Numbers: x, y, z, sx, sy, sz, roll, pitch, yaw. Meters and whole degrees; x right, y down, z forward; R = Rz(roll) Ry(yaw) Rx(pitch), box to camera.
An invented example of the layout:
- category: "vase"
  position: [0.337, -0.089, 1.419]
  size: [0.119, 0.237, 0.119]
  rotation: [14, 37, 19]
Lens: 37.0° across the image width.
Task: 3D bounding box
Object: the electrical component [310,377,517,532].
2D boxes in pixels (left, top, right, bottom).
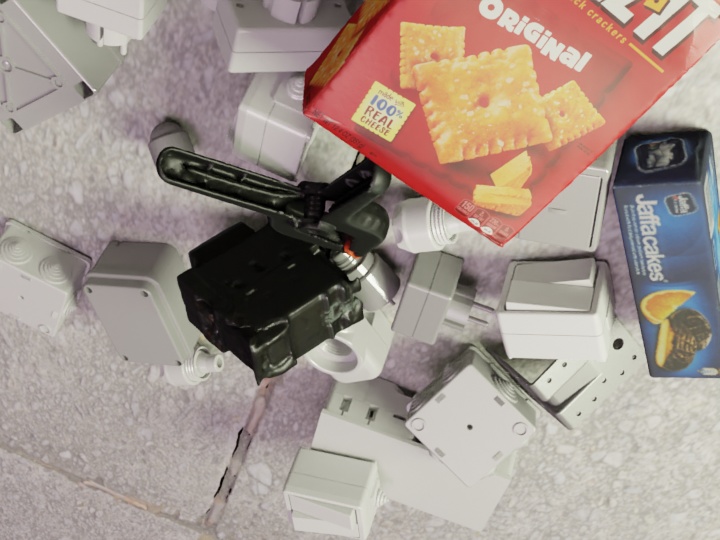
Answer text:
- category: "electrical component"
  position: [0.050, 0.175, 1.053]
  size: [0.186, 0.060, 0.105]
  rotation: [19, 139, 3]

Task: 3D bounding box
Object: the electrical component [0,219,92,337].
- category: "electrical component"
  position: [-0.318, 0.011, 1.045]
  size: [0.100, 0.048, 0.099]
  rotation: [27, 139, -6]

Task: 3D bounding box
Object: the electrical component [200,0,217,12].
- category: "electrical component"
  position: [-0.083, -0.207, 0.718]
  size: [0.040, 0.040, 0.078]
  rotation: [25, 138, -4]

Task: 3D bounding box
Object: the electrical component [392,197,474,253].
- category: "electrical component"
  position: [0.060, -0.036, 0.836]
  size: [0.062, 0.043, 0.043]
  rotation: [-5, 132, 26]

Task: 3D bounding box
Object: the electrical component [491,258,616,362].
- category: "electrical component"
  position: [0.149, 0.029, 0.854]
  size: [0.096, 0.061, 0.061]
  rotation: [0, 134, 23]

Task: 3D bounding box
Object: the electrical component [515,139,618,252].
- category: "electrical component"
  position: [0.144, -0.065, 0.756]
  size: [0.062, 0.061, 0.096]
  rotation: [11, 138, 13]

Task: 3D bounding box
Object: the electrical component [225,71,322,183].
- category: "electrical component"
  position: [-0.057, -0.116, 0.767]
  size: [0.061, 0.061, 0.096]
  rotation: [24, 159, -2]

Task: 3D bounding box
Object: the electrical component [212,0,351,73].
- category: "electrical component"
  position: [-0.046, -0.173, 0.704]
  size: [0.083, 0.047, 0.075]
  rotation: [-6, 145, -23]

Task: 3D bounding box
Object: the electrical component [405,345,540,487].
- category: "electrical component"
  position: [0.099, 0.131, 0.953]
  size: [0.100, 0.048, 0.100]
  rotation: [45, 106, -2]

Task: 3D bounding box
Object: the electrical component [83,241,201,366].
- category: "electrical component"
  position: [-0.201, 0.033, 1.012]
  size: [0.078, 0.057, 0.113]
  rotation: [3, 135, 20]

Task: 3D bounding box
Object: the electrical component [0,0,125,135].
- category: "electrical component"
  position: [-0.256, -0.171, 0.818]
  size: [0.109, 0.056, 0.108]
  rotation: [-16, 127, 35]

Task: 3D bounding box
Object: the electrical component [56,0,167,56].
- category: "electrical component"
  position: [-0.178, -0.188, 0.774]
  size: [0.066, 0.047, 0.076]
  rotation: [20, 139, 3]

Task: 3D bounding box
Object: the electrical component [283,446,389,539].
- category: "electrical component"
  position: [-0.021, 0.220, 1.036]
  size: [0.096, 0.061, 0.061]
  rotation: [9, 137, 14]

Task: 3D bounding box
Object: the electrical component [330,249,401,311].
- category: "electrical component"
  position: [0.000, 0.000, 0.903]
  size: [0.040, 0.040, 0.078]
  rotation: [-21, 123, 38]

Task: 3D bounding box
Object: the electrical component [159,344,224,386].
- category: "electrical component"
  position: [-0.166, 0.094, 1.072]
  size: [0.062, 0.043, 0.043]
  rotation: [-4, 133, 25]

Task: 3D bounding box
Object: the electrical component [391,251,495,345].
- category: "electrical component"
  position: [0.073, 0.027, 0.895]
  size: [0.077, 0.047, 0.065]
  rotation: [19, 139, 3]

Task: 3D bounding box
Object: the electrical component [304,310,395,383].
- category: "electrical component"
  position: [-0.017, 0.053, 0.953]
  size: [0.054, 0.059, 0.095]
  rotation: [-13, 128, 33]
